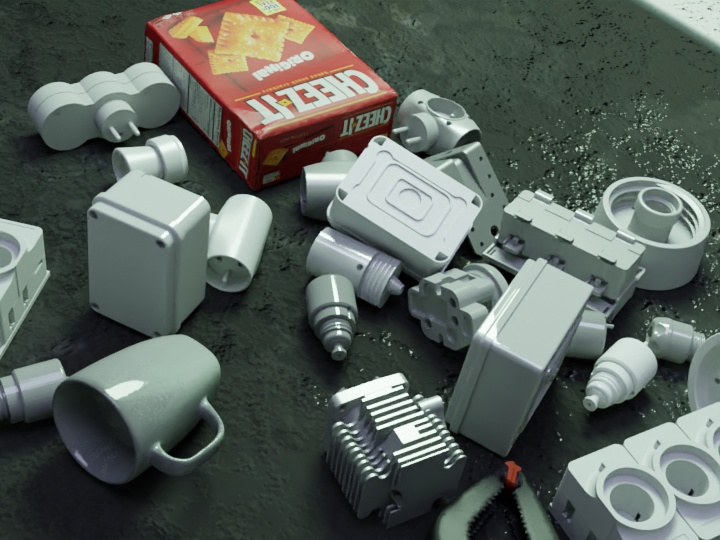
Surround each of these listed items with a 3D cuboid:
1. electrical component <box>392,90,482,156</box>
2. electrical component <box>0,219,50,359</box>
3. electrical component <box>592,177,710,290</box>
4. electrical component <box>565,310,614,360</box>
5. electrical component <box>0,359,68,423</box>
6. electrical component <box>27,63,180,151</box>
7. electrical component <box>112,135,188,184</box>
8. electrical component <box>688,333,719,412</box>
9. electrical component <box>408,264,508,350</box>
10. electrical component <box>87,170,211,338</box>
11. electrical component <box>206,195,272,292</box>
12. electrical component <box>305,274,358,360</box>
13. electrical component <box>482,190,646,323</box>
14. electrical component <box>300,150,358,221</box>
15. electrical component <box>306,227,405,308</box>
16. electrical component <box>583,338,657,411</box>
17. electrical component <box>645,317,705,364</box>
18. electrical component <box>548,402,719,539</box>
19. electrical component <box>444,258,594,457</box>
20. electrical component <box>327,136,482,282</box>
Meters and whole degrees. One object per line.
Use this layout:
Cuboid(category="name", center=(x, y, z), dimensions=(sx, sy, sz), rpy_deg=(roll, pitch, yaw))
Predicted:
Cuboid(category="electrical component", center=(0.066, -0.137, 1.055), dimensions=(0.079, 0.044, 0.077), rpy_deg=(-19, 50, -42))
Cuboid(category="electrical component", center=(-0.320, 0.033, 0.801), dimensions=(0.105, 0.060, 0.186), rpy_deg=(12, 43, 3))
Cuboid(category="electrical component", center=(0.266, -0.040, 0.982), dimensions=(0.108, 0.060, 0.108), rpy_deg=(5, 44, -5))
Cuboid(category="electrical component", center=(0.166, 0.051, 0.884), dimensions=(0.078, 0.040, 0.040), rpy_deg=(7, 43, -2))
Cuboid(category="electrical component", center=(-0.243, 0.091, 0.769), dimensions=(0.078, 0.040, 0.040), rpy_deg=(-15, 48, -23))
Cuboid(category="electrical component", center=(-0.232, -0.145, 1.009), dimensions=(0.138, 0.052, 0.073), rpy_deg=(-20, 51, -27))
Cuboid(category="electrical component", center=(-0.189, -0.095, 0.970), dimensions=(0.055, 0.045, 0.045), rpy_deg=(-21, 51, -29))
Cuboid(category="electrical component", center=(0.311, 0.095, 0.819), dimensions=(0.060, 0.108, 0.108), rpy_deg=(-8, 46, -27))
Cuboid(category="electrical component", center=(0.086, 0.027, 0.879), dimensions=(0.057, 0.058, 0.078), rpy_deg=(-20, 27, -33))
Cuboid(category="electrical component", center=(-0.165, -0.010, 0.836), dimensions=(0.078, 0.113, 0.057), rpy_deg=(23, 42, 14))
Cuboid(category="electrical component", center=(-0.121, -0.028, 0.909), dimensions=(0.079, 0.043, 0.077), rpy_deg=(15, 45, -1))
Cuboid(category="electrical component", center=(-0.021, 0.039, 0.863), dimensions=(0.040, 0.040, 0.078), rpy_deg=(0, 45, -10))
Cuboid(category="electrical component", center=(0.180, -0.015, 0.935), dimensions=(0.121, 0.063, 0.079), rpy_deg=(29, 46, 23))
Cuboid(category="electrical component", center=(-0.016, -0.083, 0.989), dimensions=(0.077, 0.044, 0.079), rpy_deg=(0, 44, -11))
Cuboid(category="electrical component", center=(0.000, 0.000, 0.905), dimensions=(0.081, 0.043, 0.043), rpy_deg=(26, 46, 16))
Cuboid(category="electrical component", center=(0.203, 0.086, 0.853), dimensions=(0.040, 0.040, 0.078), rpy_deg=(35, 49, 25))
Cuboid(category="electrical component", center=(0.271, 0.062, 0.896), dimensions=(0.061, 0.035, 0.035), rpy_deg=(16, 44, 3))
Cuboid(category="electrical component", center=(0.225, 0.160, 0.763), dimensions=(0.150, 0.061, 0.089), rpy_deg=(-16, 49, -25))
Cuboid(category="electrical component", center=(0.120, 0.065, 0.811), dimensions=(0.056, 0.108, 0.108), rpy_deg=(28, 46, 15))
Cuboid(category="electrical component", center=(0.037, -0.050, 0.920), dimensions=(0.113, 0.057, 0.078), rpy_deg=(33, 67, 3))
